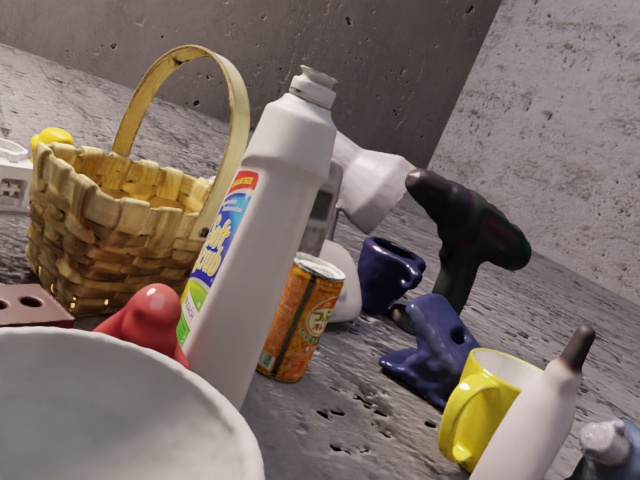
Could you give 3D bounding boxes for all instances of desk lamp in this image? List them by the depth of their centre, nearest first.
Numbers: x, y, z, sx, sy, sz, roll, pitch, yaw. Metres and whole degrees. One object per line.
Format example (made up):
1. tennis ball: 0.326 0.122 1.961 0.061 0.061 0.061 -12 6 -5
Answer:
1. desk lamp: 0.014 -0.054 0.838 0.203 0.213 0.118 23 12 1

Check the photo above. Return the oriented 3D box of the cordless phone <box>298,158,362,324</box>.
1. cordless phone: 0.006 0.002 0.652 0.148 0.185 0.093 8 19 -48

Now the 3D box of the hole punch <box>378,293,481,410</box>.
1. hole punch: 0.135 0.117 0.618 0.100 0.091 0.109 29 14 28

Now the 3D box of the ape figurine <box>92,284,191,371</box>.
1. ape figurine: -0.117 0.071 0.366 0.078 0.092 0.076 20 13 -13

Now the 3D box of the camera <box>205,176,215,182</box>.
1. camera: -0.107 -0.014 0.717 0.136 0.101 0.143 24 12 4

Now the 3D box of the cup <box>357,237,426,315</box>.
1. cup: 0.092 0.059 0.775 0.092 0.095 0.117 16 14 -27

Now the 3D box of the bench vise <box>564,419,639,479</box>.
1. bench vise: 0.306 0.158 0.451 0.208 0.220 0.121 11 17 -42

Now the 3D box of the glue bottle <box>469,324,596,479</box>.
1. glue bottle: 0.132 0.130 0.367 0.037 0.173 0.078 29 14 27

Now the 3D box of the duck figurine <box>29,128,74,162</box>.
1. duck figurine: -0.324 -0.092 0.695 0.104 0.086 0.078 31 15 33

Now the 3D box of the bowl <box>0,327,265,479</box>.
1. bowl: -0.113 0.110 0.250 0.167 0.075 0.167 22 12 -5

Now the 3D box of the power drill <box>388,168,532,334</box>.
1. power drill: 0.177 0.029 0.787 0.230 0.208 0.075 16 14 -27
